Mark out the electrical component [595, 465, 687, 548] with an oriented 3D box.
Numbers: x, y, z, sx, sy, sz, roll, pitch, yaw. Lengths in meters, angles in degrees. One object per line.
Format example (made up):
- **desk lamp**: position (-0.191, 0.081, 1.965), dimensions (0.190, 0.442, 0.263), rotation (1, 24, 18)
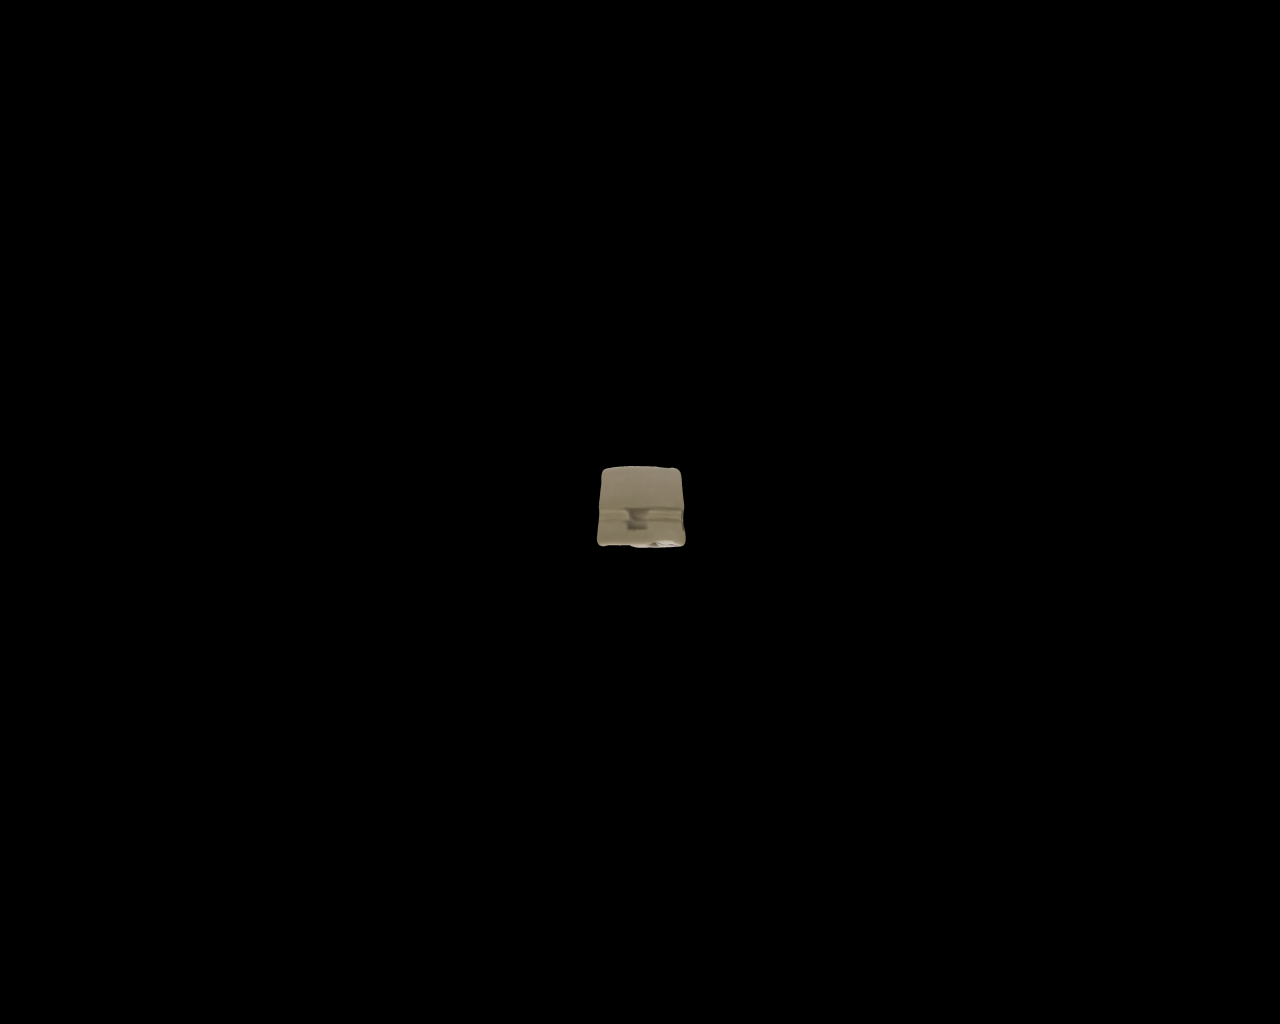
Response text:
- **electrical component**: position (0.001, -0.003, 0.650), dimensions (0.055, 0.047, 0.055), rotation (0, -5, 0)
